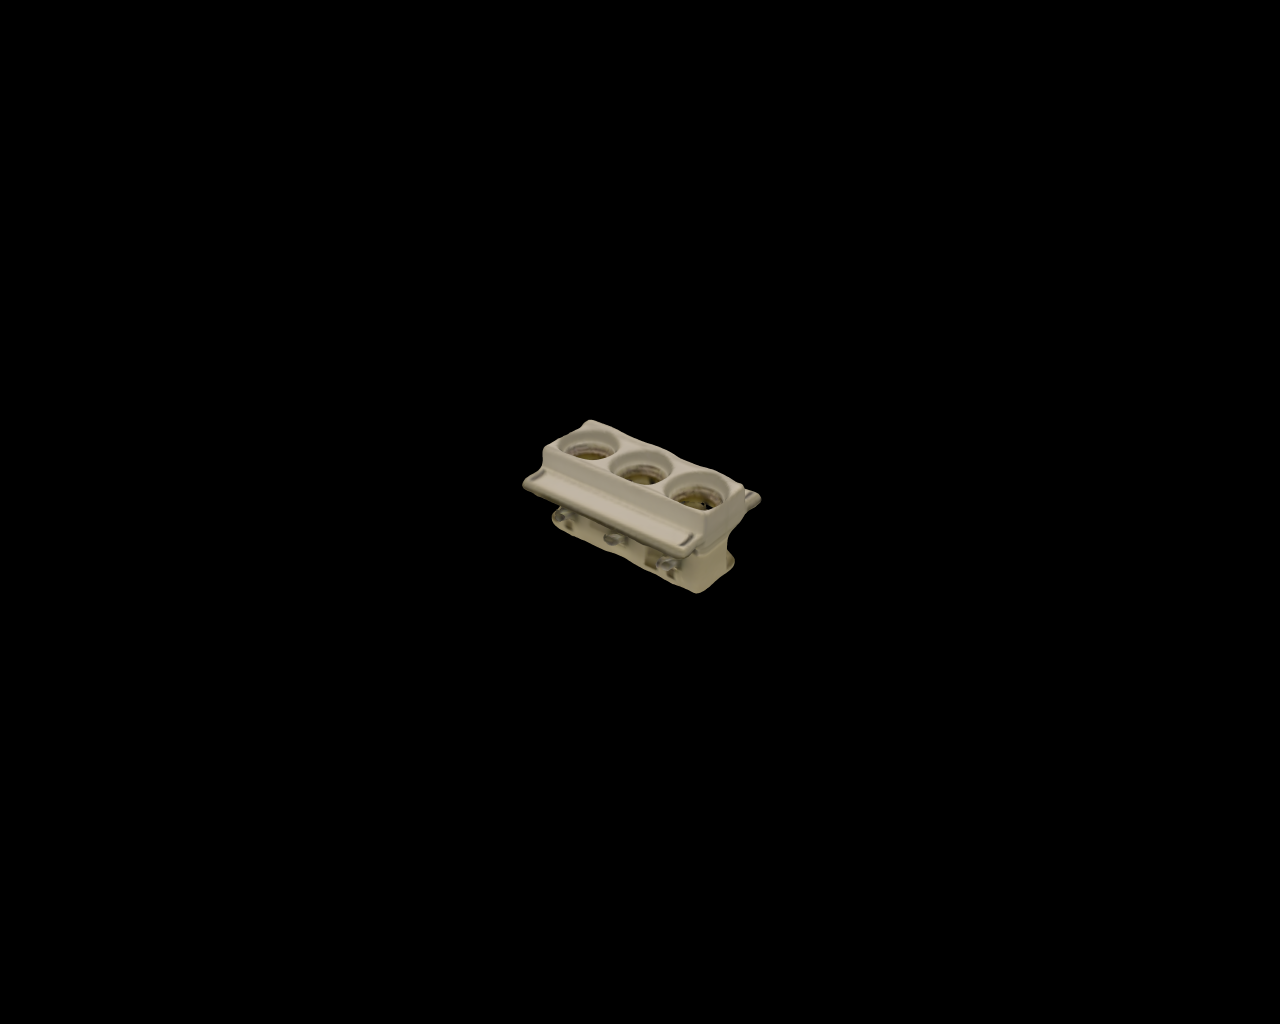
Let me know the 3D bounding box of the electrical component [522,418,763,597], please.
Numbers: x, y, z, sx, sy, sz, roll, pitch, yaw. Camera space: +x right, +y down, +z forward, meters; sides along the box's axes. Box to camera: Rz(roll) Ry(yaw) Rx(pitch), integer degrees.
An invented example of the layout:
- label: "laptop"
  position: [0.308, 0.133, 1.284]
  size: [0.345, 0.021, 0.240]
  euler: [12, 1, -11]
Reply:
- label: "electrical component"
  position: [0.001, -0.003, 0.650]
  size: [0.121, 0.063, 0.079]
  euler: [24, 41, 31]
